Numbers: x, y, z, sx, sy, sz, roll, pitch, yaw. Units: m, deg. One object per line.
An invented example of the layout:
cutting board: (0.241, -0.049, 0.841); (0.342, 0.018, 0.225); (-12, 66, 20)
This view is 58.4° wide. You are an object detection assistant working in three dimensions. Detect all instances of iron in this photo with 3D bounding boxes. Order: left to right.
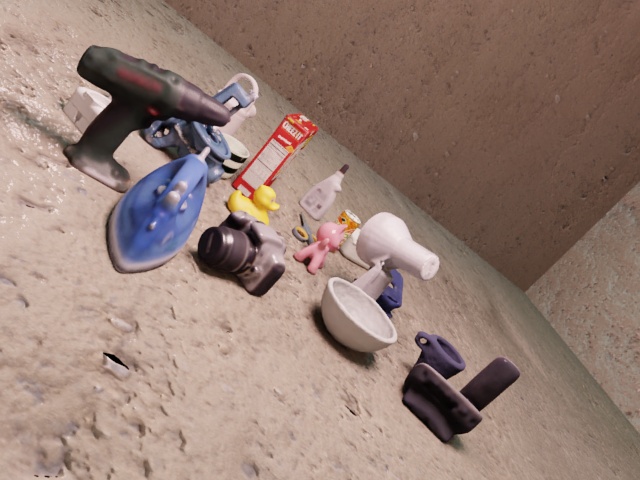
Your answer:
iron: (-0.219, -0.057, 0.838); (0.119, 0.141, 0.258); (36, 16, -16)

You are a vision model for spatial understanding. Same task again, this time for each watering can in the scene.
watering can: (-0.233, -0.348, 1.498); (0.101, 0.194, 0.173); (40, 15, -4)

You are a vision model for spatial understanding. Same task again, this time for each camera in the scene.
camera: (-0.134, 0.004, 0.951); (0.137, 0.100, 0.142); (22, 25, -50)

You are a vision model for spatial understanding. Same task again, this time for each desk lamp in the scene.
desk lamp: (0.138, 0.073, 1.200); (0.118, 0.213, 0.202); (25, 22, -45)

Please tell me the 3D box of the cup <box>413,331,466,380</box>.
cup: (0.218, 0.245, 1.147); (0.118, 0.095, 0.091); (38, 16, -10)

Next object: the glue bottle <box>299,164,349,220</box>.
glue bottle: (0.022, -0.140, 1.581); (0.078, 0.173, 0.037); (46, 16, 18)

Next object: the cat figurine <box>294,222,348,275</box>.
cat figurine: (0.012, 0.005, 1.265); (0.067, 0.117, 0.128); (41, 15, 1)

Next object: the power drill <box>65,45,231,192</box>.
power drill: (-0.287, -0.184, 0.898); (0.230, 0.208, 0.075); (32, 18, -29)

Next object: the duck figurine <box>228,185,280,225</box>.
duck figurine: (-0.134, -0.079, 1.206); (0.105, 0.086, 0.077); (34, 17, -23)

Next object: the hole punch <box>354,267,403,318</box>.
hole punch: (0.149, 0.112, 1.348); (0.109, 0.091, 0.101); (34, 17, -24)

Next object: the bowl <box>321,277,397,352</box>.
bowl: (0.058, 0.151, 1.059); (0.168, 0.074, 0.167); (38, 16, -12)

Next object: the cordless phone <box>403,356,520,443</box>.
cordless phone: (0.252, 0.255, 1.031); (0.147, 0.185, 0.094); (42, 15, 5)

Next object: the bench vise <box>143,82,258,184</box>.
bench vise: (-0.241, -0.249, 1.162); (0.208, 0.219, 0.121); (35, 16, -21)
